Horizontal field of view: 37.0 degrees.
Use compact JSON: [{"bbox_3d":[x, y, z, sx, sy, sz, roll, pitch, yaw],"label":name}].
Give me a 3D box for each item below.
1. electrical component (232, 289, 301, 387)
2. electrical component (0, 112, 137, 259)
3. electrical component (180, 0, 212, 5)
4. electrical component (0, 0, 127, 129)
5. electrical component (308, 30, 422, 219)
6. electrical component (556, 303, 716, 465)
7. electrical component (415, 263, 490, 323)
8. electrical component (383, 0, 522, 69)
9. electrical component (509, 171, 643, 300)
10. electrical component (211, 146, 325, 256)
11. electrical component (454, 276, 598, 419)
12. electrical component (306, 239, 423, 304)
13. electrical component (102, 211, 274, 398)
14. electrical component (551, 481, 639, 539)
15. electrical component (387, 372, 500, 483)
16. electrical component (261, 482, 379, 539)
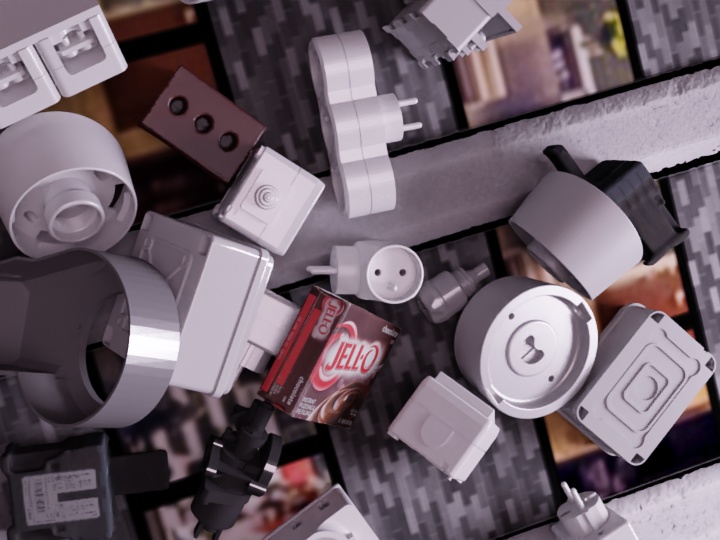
[{"bbox_3d":[-0.081,0.053,0.807,0.047,0.066,0.076,28,89,-13],"label":"electrical component"},{"bbox_3d":[-0.210,-0.055,0.764,0.099,0.064,0.099,-19,142,-16],"label":"electrical component"},{"bbox_3d":[-0.105,-0.241,0.764,0.064,0.099,0.099,-10,97,-17],"label":"electrical component"},{"bbox_3d":[-0.247,-0.145,0.739,0.150,0.089,0.061,-27,138,-9],"label":"electrical component"},{"bbox_3d":[0.011,-0.113,0.820,0.074,0.052,0.138,-12,97,-11],"label":"electrical component"},{"bbox_3d":[0.222,0.092,0.880,0.078,0.057,0.113,40,86,-12],"label":"electrical component"},{"bbox_3d":[0.076,0.015,0.854,0.061,0.035,0.035,-32,100,-10],"label":"electrical component"},{"bbox_3d":[0.063,-0.189,0.789,0.079,0.121,0.063,43,88,-12],"label":"electrical component"},{"bbox_3d":[0.166,-0.026,0.837,0.064,0.099,0.099,-45,102,1],"label":"electrical component"},{"bbox_3d":[-0.065,-0.049,0.787,0.061,0.096,0.061,31,88,-13],"label":"electrical component"},{"bbox_3d":[0.126,0.056,0.850,0.108,0.060,0.108,-7,107,-24],"label":"electrical component"},{"bbox_3d":[0.000,0.000,0.814,0.079,0.077,0.043,0,95,-12],"label":"electrical component"},{"bbox_3d":[-0.125,0.022,0.770,0.056,0.109,0.108,18,91,-39],"label":"electrical component"},{"bbox_3d":[0.186,0.207,0.877,0.047,0.066,0.076,-31,100,-8],"label":"electrical component"},{"bbox_3d":[0.069,0.122,0.835,0.062,0.096,0.061,35,87,17],"label":"electrical component"},{"bbox_3d":[-0.057,0.269,0.834,0.186,0.060,0.105,-36,101,-7],"label":"electrical component"}]
